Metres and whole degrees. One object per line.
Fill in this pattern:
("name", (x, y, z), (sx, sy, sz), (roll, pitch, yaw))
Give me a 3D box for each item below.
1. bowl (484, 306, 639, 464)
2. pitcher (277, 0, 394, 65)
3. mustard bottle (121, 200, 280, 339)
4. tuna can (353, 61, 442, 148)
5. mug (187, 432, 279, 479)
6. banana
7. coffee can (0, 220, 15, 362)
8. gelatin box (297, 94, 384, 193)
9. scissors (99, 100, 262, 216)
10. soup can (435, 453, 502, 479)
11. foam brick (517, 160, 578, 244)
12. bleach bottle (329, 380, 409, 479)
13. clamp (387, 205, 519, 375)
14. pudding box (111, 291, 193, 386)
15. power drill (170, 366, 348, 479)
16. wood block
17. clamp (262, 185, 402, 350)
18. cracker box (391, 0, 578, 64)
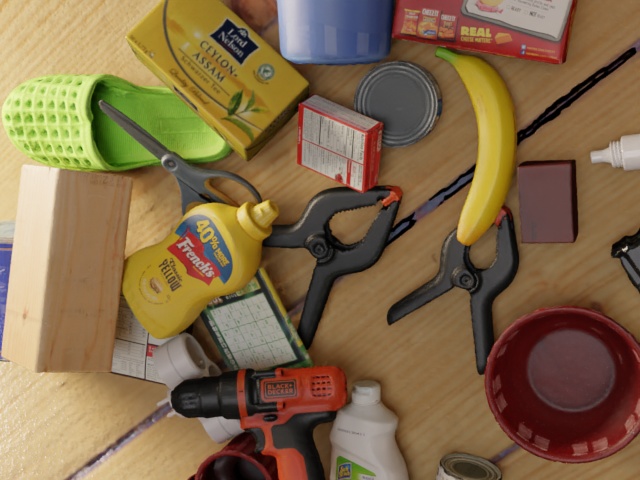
("bowl", (0.248, 0.137, 1.061), (0.162, 0.055, 0.162), (3, 102, 16))
("pitcher", (0.006, -0.294, 1.019), (0.145, 0.149, 0.243), (-3, 105, -12))
("mustard bottle", (-0.118, 0.018, 1.104), (0.192, 0.058, 0.096), (-35, 77, 22))
("tuna can", (0.079, -0.137, 1.070), (0.086, 0.033, 0.086), (3, 102, 16))
("mug", (-0.091, 0.263, 1.177), (0.117, 0.081, 0.093), (-12, 97, 19))
("banana", (0.159, -0.095, 1.043), (0.070, 0.037, 0.198), (-7, 87, 20))
("coffee can", (-0.335, 0.055, 1.200), (0.103, 0.102, 0.140), (4, 102, 16))
("gelatin box", (0.020, -0.097, 1.074), (0.089, 0.030, 0.073), (26, 134, 27))
("scissors", (-0.158, -0.065, 1.132), (0.201, 0.016, 0.096), (26, 121, -11))
("soup can", (0.148, 0.284, 1.115), (0.068, 0.068, 0.102), (14, 104, 14))
("foam brick", (0.222, -0.038, 1.036), (0.053, 0.051, 0.078), (-1, 101, 18))
("bleach bottle", (0.060, 0.276, 1.140), (0.103, 0.068, 0.251), (4, 100, 30))
("clamp", (0.157, 0.049, 1.080), (0.120, 0.039, 0.172), (35, 109, 7))
("pudding box", (-0.191, 0.102, 1.199), (0.090, 0.039, 0.113), (11, 102, 14))
("power drill", (-0.059, 0.223, 1.083), (0.184, 0.057, 0.187), (-6, 77, 6))
("wood block", (-0.266, 0.029, 1.120), (0.091, 0.090, 0.206), (10, 93, 50))
("clamp", (-0.007, 0.001, 1.120), (0.164, 0.036, 0.210), (46, 110, -3))
("cracker box", (0.167, -0.282, 0.994), (0.164, 0.072, 0.214), (11, 103, 14))
